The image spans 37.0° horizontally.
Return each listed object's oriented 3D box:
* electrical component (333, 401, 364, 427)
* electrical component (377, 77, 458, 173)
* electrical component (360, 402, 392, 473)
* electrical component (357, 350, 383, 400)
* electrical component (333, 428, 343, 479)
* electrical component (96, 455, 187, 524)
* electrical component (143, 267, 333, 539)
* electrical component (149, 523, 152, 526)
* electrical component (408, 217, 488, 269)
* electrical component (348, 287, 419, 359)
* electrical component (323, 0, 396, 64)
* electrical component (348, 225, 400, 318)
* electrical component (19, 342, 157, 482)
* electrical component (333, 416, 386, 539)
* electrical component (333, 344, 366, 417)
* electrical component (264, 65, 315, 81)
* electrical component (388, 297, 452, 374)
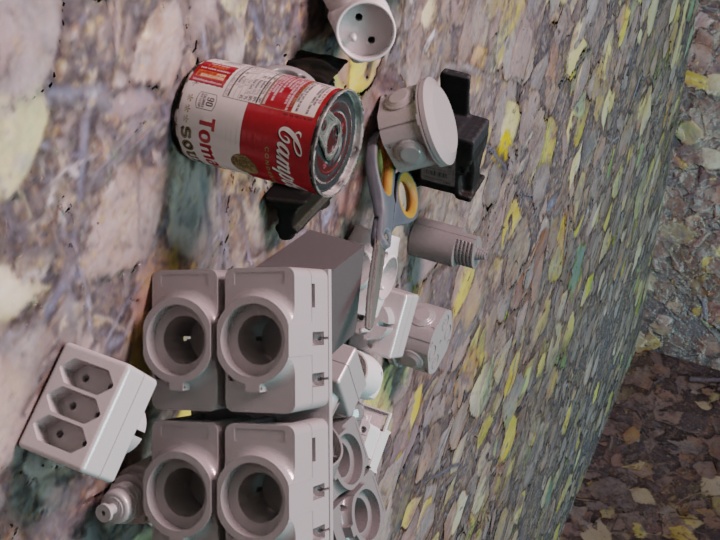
[{"bbox_3d":[-0.019,0.156,1.055,0.035,0.035,0.061,-3,111,-68],"label":"electrical component"},{"bbox_3d":[0.053,-0.128,0.962,0.080,0.051,0.080,-12,90,-68],"label":"electrical component"},{"bbox_3d":[-0.003,0.175,1.098,0.081,0.042,0.064,-70,157,-11],"label":"electrical component"},{"bbox_3d":[-0.001,0.102,1.046,0.043,0.043,0.081,-71,160,-6],"label":"electrical component"},{"bbox_3d":[-0.063,0.140,0.848,0.099,0.099,0.064,-38,146,-57],"label":"electrical component"},{"bbox_3d":[-0.147,0.149,0.716,0.078,0.040,0.040,-16,120,-66],"label":"electrical component"},{"bbox_3d":[-0.078,0.093,0.691,0.060,0.105,0.186,4,85,-66],"label":"electrical component"},{"bbox_3d":[-0.120,0.153,0.784,0.081,0.043,0.043,-61,156,-29],"label":"electrical component"},{"bbox_3d":[0.097,-0.026,1.144,0.043,0.081,0.043,-51,149,-46],"label":"electrical component"},{"bbox_3d":[0.017,0.049,1.045,0.077,0.047,0.065,5,101,-69],"label":"electrical component"},{"bbox_3d":[-0.006,-0.198,0.795,0.079,0.043,0.077,59,9,-19],"label":"electrical component"},{"bbox_3d":[0.000,0.000,0.970,0.079,0.044,0.077,13,93,-70],"label":"electrical component"},{"bbox_3d":[-0.153,0.090,0.646,0.065,0.047,0.076,-68,159,-14],"label":"electrical component"},{"bbox_3d":[-0.048,0.212,0.929,0.186,0.060,0.105,-35,111,-58],"label":"electrical component"},{"bbox_3d":[-0.035,0.110,0.962,0.076,0.047,0.065,-62,156,-29],"label":"electrical component"},{"bbox_3d":[-0.056,-0.108,0.751,0.048,0.048,0.062,-51,159,-45],"label":"electrical component"},{"bbox_3d":[0.065,0.072,1.180,0.080,0.051,0.080,-51,149,-46],"label":"electrical component"}]
